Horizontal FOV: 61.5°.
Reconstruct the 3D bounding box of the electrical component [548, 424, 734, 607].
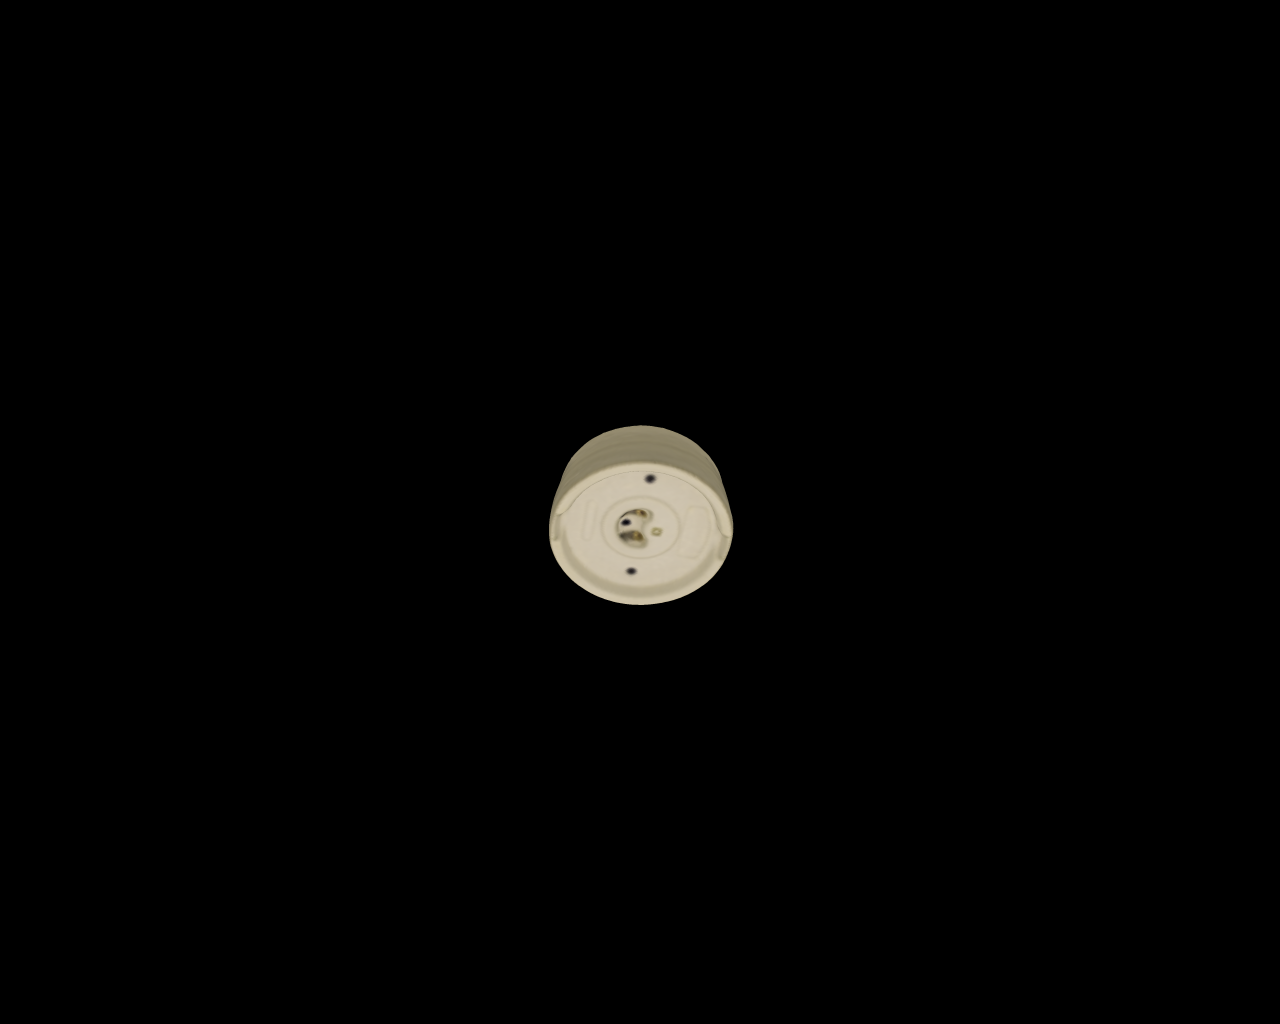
[{"bbox_3d":[0.001,-0.003,0.650,0.108,0.108,0.060,0,37,0],"label":"electrical component"}]
